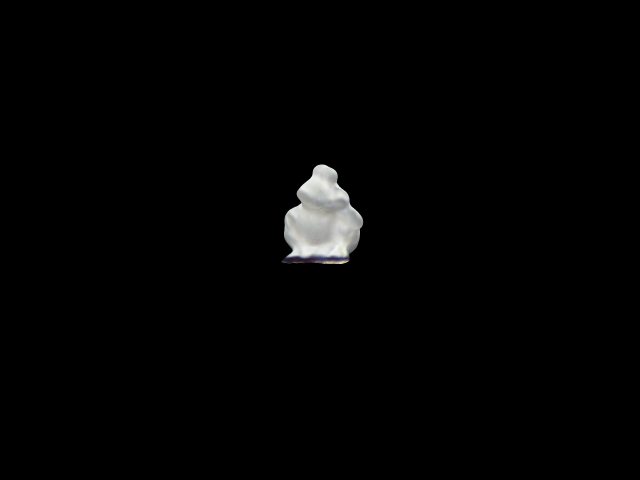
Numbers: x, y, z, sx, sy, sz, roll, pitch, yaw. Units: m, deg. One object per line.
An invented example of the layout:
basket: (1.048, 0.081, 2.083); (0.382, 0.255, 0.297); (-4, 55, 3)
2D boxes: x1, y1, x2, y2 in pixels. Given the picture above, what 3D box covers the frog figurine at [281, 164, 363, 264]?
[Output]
frog figurine: (0.003, -0.043, 0.850); (0.137, 0.159, 0.123); (1, 1, 39)
